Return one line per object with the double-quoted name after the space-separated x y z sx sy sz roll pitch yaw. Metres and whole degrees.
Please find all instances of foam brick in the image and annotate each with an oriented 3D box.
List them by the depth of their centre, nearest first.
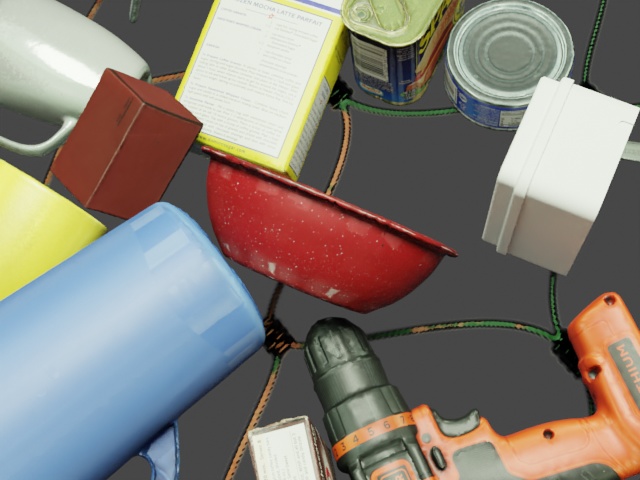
-0.122 -0.058 0.672 0.053 0.051 0.078 43 106 39 "foam brick"

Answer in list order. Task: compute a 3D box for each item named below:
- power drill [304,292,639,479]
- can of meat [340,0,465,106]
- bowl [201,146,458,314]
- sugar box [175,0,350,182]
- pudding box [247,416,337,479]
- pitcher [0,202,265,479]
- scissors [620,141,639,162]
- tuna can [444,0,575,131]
0.099 0.101 0.615 0.187 0.057 0.184 -24 71 0 "power drill"
0.058 -0.151 0.706 0.057 0.084 0.102 25 72 15 "can of meat"
-0.004 0.001 0.622 0.162 0.162 0.055 23 90 15 "bowl"
-0.030 -0.134 0.717 0.093 0.048 0.176 20 80 13 "sugar box"
-0.005 0.162 0.582 0.039 0.090 0.113 -16 66 1 "pudding box"
-0.148 0.096 0.614 0.242 0.149 0.145 -37 45 -12 "pitcher"
0.232 -0.035 0.675 0.202 0.016 0.096 -3 65 5 "scissors"
0.126 -0.118 0.712 0.086 0.034 0.086 -2 68 5 "tuna can"
